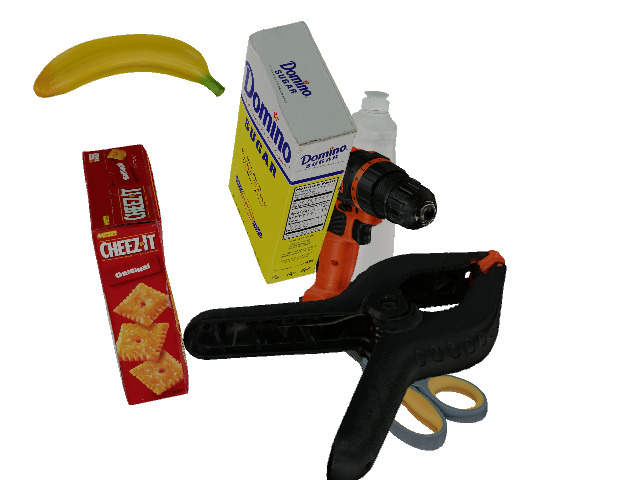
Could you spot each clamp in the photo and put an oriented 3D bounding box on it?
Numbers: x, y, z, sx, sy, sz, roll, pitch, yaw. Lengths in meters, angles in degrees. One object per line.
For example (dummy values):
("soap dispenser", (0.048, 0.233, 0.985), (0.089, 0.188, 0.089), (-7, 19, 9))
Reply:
("clamp", (0.034, 0.052, 0.513), (0.171, 0.039, 0.120), (-19, 46, -25))

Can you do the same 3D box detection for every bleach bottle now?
("bleach bottle", (0.054, -0.045, 1.236), (0.068, 0.251, 0.103), (-2, 22, -21))

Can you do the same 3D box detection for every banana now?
("banana", (-0.190, -0.173, 1.050), (0.197, 0.070, 0.037), (-7, -39, -30))

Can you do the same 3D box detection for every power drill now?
("power drill", (0.040, 0.008, 1.012), (0.057, 0.188, 0.185), (-6, 24, -30))

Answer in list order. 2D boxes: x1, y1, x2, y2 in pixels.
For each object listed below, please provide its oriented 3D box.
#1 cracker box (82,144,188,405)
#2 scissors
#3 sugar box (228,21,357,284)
("cracker box", (-0.189, 0.033, 1.093), (0.072, 0.214, 0.164), (-10, 34, -10))
("scissors", (0.065, 0.106, 0.888), (0.096, 0.016, 0.202), (-7, 29, -18))
("sugar box", (-0.025, -0.053, 0.722), (0.048, 0.093, 0.176), (-16, -27, -16))
